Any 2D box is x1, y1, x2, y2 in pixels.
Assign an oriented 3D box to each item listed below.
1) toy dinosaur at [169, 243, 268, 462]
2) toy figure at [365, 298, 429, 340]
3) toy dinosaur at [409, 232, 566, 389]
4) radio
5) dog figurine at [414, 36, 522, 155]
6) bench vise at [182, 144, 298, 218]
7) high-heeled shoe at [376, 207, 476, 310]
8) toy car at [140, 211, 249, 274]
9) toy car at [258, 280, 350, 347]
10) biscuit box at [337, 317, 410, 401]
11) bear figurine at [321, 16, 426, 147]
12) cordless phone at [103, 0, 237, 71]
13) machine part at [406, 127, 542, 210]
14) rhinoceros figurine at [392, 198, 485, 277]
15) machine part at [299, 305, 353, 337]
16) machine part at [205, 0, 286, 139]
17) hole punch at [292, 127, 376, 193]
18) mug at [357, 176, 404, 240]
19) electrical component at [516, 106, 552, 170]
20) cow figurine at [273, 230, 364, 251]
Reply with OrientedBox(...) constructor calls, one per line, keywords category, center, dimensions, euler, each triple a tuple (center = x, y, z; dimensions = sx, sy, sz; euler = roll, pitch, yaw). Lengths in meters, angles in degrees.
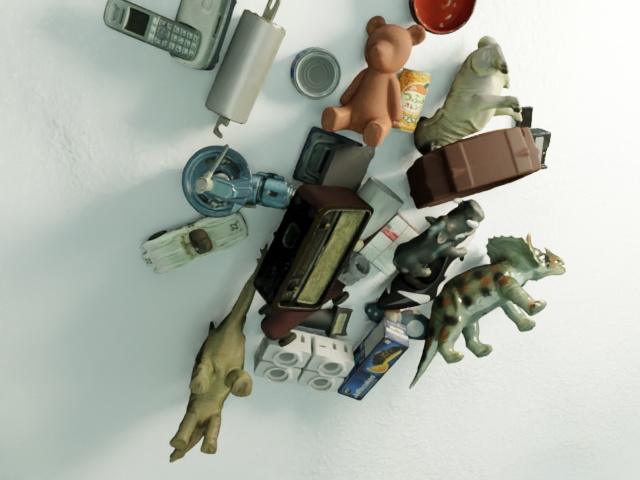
OrientedBox(category="toy dinosaur", center=(-0.191, 0.232, 1.022), dimensions=(0.105, 0.199, 0.471), euler=(24, 107, -17))
OrientedBox(category="toy figure", center=(0.169, 0.170, 1.142), dimensions=(0.154, 0.058, 0.064), euler=(20, 69, -16))
OrientedBox(category="toy dinosaur", center=(0.314, 0.126, 1.094), dimensions=(0.405, 0.192, 0.131), euler=(-31, 143, 9))
OrientedBox(category="radio", center=(-0.016, 0.017, 0.932), dimensions=(0.131, 0.073, 0.229), euler=(4, 120, -45))
OrientedBox(category="dog figurine", center=(0.247, -0.254, 0.965), dimensions=(0.191, 0.121, 0.172), euler=(-16, 73, 20))
OrientedBox(category="bench vise", center=(-0.137, -0.084, 0.886), dimensions=(0.224, 0.240, 0.128), euler=(25, 97, 3))
OrientedBox(category="high-heeled shoe", center=(0.208, 0.038, 1.067), dimensions=(0.249, 0.086, 0.145), euler=(-32, 133, -14))
OrientedBox(category="toy car", center=(-0.233, 0.002, 0.996), dimensions=(0.202, 0.056, 0.073), euler=(-22, 115, -1))
OrientedBox(category="toy car", center=(-0.030, 0.124, 1.061), dimensions=(0.202, 0.053, 0.089), euler=(-37, 96, -19))
OrientedBox(category="biscuit box", center=(0.108, 0.254, 1.131), dimensions=(0.063, 0.059, 0.202), euler=(24, 124, -14))
OrientedBox(category="bear figurine", center=(0.094, -0.270, 0.903), dimensions=(0.120, 0.132, 0.195), euler=(25, 118, 17))
OrientedBox(category="cordless phone", center=(-0.230, -0.359, 0.834), dimensions=(0.184, 0.089, 0.146), euler=(19, 108, -13))
OrientedBox(category="machine part", center=(0.265, -0.125, 0.952), dimensions=(0.201, 0.201, 0.087), euler=(-16, 88, -3))
OrientedBox(category="rhinoceros figurine", center=(0.217, -0.006, 0.987), dimensions=(0.190, 0.073, 0.112), euler=(-37, 141, 26))
OrientedBox(category="machine part", center=(-0.003, 0.166, 1.118), dimensions=(0.139, 0.039, 0.084), euler=(5, 120, -14))
OrientedBox(category="machine part", center=(-0.124, -0.283, 0.886), dimensions=(0.079, 0.079, 0.243), euler=(21, 108, -18))
OrientedBox(category="hole punch", center=(0.024, -0.136, 0.979), dimensions=(0.115, 0.092, 0.142), euler=(4, 114, -47))
OrientedBox(category="mug", center=(0.096, -0.055, 1.016), dimensions=(0.081, 0.109, 0.107), euler=(44, 104, 14))
OrientedBox(category="electrical component", center=(0.402, -0.194, 1.035), dimensions=(0.075, 0.048, 0.119), euler=(-5, 115, -9))
OrientedBox(category="cow figurine", center=(-0.001, -0.002, 1.029), dimensions=(0.167, 0.068, 0.098), euler=(28, 105, -20))
